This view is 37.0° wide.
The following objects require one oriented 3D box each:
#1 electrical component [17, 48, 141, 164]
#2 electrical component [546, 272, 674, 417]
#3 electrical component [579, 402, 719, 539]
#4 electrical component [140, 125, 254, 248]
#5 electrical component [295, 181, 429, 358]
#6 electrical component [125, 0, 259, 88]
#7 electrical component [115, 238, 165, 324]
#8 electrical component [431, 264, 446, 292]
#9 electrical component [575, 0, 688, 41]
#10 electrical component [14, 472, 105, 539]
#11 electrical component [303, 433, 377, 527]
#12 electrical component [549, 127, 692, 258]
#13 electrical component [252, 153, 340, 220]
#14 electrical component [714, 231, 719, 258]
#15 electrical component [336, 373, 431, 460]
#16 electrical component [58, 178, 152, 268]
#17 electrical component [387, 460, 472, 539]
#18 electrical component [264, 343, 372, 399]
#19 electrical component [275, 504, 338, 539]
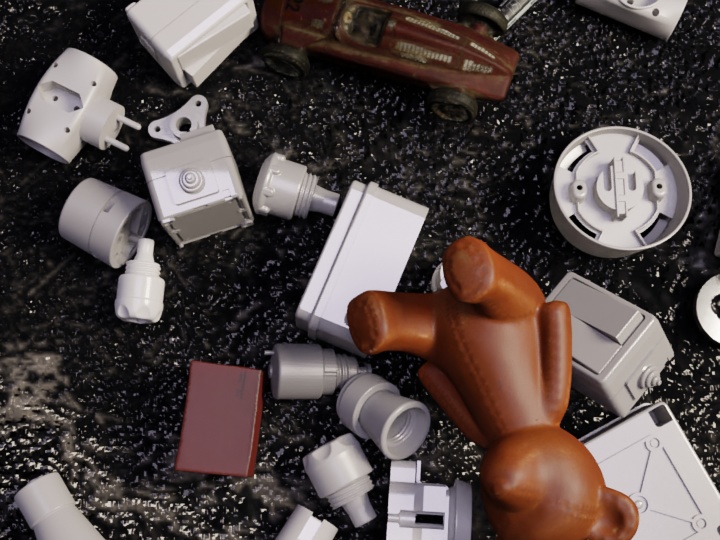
[{"bbox_3d":[-0.205,-0.116,0.814,0.079,0.043,0.077,26,80,5],"label":"electrical component"},{"bbox_3d":[0.169,0.052,0.751,0.061,0.061,0.096,-49,46,-9],"label":"electrical component"},{"bbox_3d":[0.189,0.163,0.753,0.109,0.056,0.108,-28,80,-5],"label":"electrical component"},{"bbox_3d":[-0.118,-0.063,0.776,0.062,0.096,0.061,-18,79,-3],"label":"electrical component"},{"bbox_3d":[0.000,0.000,0.774,0.057,0.078,0.113,23,80,1],"label":"electrical component"},{"bbox_3d":[-0.118,-0.192,0.819,0.096,0.061,0.061,-40,82,-7],"label":"electrical component"},{"bbox_3d":[-0.161,0.007,0.795,0.035,0.035,0.061,4,77,1],"label":"electrical component"},{"bbox_3d":[0.074,0.007,0.789,0.040,0.046,0.040,0,78,-1],"label":"electrical component"},{"bbox_3d":[0.218,-0.229,0.835,0.077,0.044,0.079,24,80,5],"label":"electrical component"},{"bbox_3d":[-0.215,0.177,0.759,0.044,0.044,0.065,-33,76,-6],"label":"electrical component"},{"bbox_3d":[-0.010,0.151,0.762,0.043,0.043,0.062,-28,82,-5],"label":"electrical component"},{"bbox_3d":[0.189,-0.056,0.792,0.099,0.064,0.099,0,79,0],"label":"electrical component"},{"bbox_3d":[-0.047,-0.057,0.803,0.062,0.048,0.048,17,79,-4],"label":"electrical component"},{"bbox_3d":[0.305,-0.047,0.774,0.048,0.100,0.099,19,79,-9],"label":"electrical component"},{"bbox_3d":[0.016,0.102,0.760,0.055,0.045,0.045,29,77,46],"label":"electrical component"},{"bbox_3d":[-0.189,-0.036,0.794,0.047,0.055,0.055,26,80,9],"label":"electrical component"},{"bbox_3d":[0.048,0.174,0.751,0.057,0.058,0.078,3,79,3],"label":"electrical component"},{"bbox_3d":[-0.031,0.073,0.779,0.078,0.040,0.040,2,79,-14],"label":"electrical component"},{"bbox_3d":[-0.042,0.194,0.757,0.040,0.040,0.046,31,75,6],"label":"electrical component"}]
